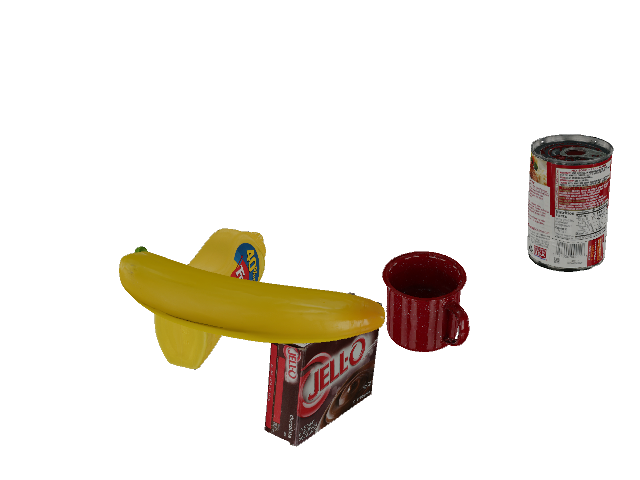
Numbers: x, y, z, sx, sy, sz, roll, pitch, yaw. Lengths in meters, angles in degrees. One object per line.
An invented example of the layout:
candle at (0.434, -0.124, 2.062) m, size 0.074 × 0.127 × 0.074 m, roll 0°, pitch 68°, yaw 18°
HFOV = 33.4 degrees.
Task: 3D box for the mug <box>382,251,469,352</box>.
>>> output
mug at (0.124, 0.076, 1.197) m, size 0.093 × 0.081 × 0.117 m, roll -25°, pitch 41°, yaw -31°

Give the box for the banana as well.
banana at (-0.059, 0.034, 0.683) m, size 0.198 × 0.037 × 0.069 m, roll 14°, pitch 33°, yaw 26°

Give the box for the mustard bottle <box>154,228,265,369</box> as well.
mustard bottle at (-0.103, 0.043, 1.100) m, size 0.058 × 0.096 × 0.191 m, roll 9°, pitch 31°, yaw 17°

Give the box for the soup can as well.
soup can at (0.213, -0.032, 0.916) m, size 0.068 × 0.102 × 0.068 m, roll -3°, pitch 24°, yaw 1°

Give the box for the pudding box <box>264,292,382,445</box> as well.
pudding box at (0.003, 0.103, 0.876) m, size 0.039 × 0.090 × 0.113 m, roll 20°, pitch 28°, yaw 29°
